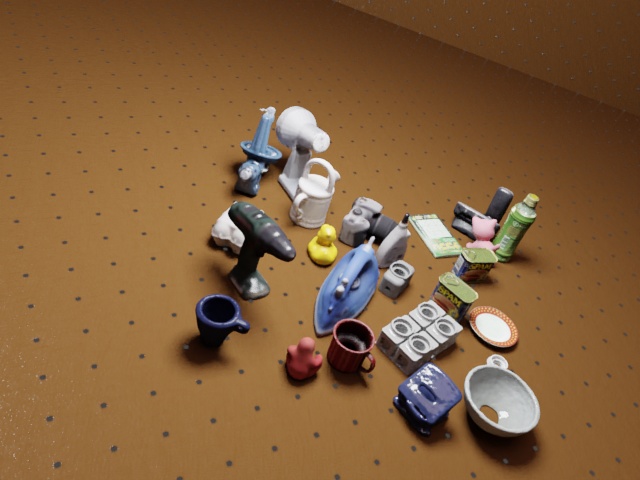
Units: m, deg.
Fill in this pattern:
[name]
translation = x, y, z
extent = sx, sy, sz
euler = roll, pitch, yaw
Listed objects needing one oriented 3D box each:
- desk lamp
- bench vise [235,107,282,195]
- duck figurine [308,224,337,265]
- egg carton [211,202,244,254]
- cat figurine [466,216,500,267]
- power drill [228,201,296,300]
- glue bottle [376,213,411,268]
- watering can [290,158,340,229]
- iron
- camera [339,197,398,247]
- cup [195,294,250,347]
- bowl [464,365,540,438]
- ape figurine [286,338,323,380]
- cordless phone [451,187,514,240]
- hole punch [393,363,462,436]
[desk lamp]
translation = -0.047, -0.249, 1.644
extent = 0.118, 0.213, 0.202
euler = -10, 47, -31
[bench vise]
translation = -0.160, -0.244, 1.587
extent = 0.122, 0.220, 0.207
euler = 8, 40, -12
[duck figurine]
translation = 0.014, 0.005, 1.470
extent = 0.077, 0.086, 0.104
euler = 10, 40, -11
[egg carton]
translation = -0.201, -0.033, 1.443
extent = 0.107, 0.069, 0.150
euler = 24, 39, 7
[cat figurine]
translation = 0.476, -0.005, 1.643
extent = 0.067, 0.118, 0.127
euler = 0, 42, -21
[power drill]
translation = -0.139, 0.029, 1.283
extent = 0.076, 0.208, 0.229
euler = -16, 50, -35
[glue bottle]
translation = 0.200, -0.001, 1.484
extent = 0.078, 0.173, 0.037
euler = -7, 45, -28
[watering can]
translation = -0.011, -0.138, 1.543
extent = 0.101, 0.194, 0.173
euler = 20, 39, 2
[iron]
translation = 0.066, 0.101, 1.335
extent = 0.118, 0.141, 0.259
euler = 26, 39, 10
[camera]
translation = 0.140, -0.045, 1.569
extent = 0.136, 0.101, 0.143
euler = 26, 39, 9
[cup]
translation = -0.201, 0.178, 1.173
extent = 0.117, 0.095, 0.092
euler = 24, 39, 7
[bowl]
translation = 0.372, 0.353, 1.214
extent = 0.167, 0.075, 0.167
euler = 11, 39, -9
[ape figurine]
translation = -0.032, 0.236, 1.175
extent = 0.077, 0.092, 0.076
euler = 31, 40, 15
[cordless phone]
translation = 0.485, -0.098, 1.703
extent = 0.147, 0.185, 0.094
euler = 31, 40, 15
[hole punch]
translation = 0.221, 0.324, 1.174
extent = 0.101, 0.091, 0.108
euler = -20, 52, -38
